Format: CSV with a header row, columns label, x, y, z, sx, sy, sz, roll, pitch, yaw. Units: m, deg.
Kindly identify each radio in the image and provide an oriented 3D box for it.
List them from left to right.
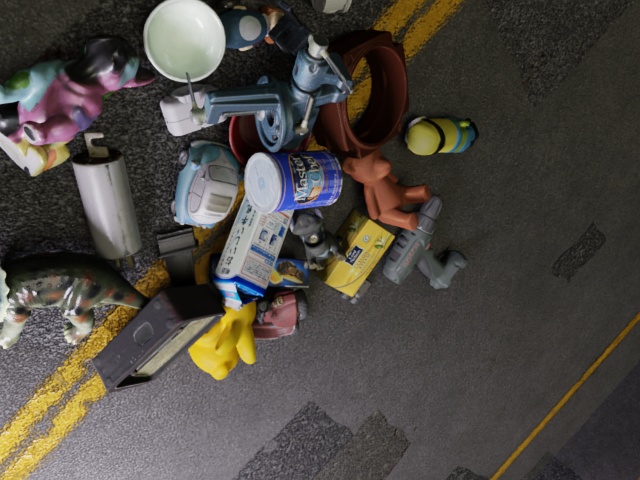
label,x,y,z,sx,sy,sz,roll,pitch,yaw
radio,-0.293,0.177,0.970,0.229,0.073,0.131,-43,162,16

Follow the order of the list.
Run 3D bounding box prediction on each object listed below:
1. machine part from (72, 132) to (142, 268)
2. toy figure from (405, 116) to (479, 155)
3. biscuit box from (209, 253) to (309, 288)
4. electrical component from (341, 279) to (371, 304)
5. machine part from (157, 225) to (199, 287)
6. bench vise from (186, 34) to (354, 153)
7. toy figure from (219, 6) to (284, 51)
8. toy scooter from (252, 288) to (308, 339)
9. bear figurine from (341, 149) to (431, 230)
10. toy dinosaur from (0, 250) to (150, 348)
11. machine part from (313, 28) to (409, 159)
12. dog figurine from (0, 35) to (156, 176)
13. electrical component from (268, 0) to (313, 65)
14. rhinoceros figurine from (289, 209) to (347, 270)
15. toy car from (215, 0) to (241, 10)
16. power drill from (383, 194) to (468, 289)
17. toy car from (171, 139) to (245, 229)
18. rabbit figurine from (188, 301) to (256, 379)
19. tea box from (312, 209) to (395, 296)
label,x,y,z,sx,sy,sz,roll,pitch,yaw
machine part,-0.344,-0.057,0.872,0.079,0.079,0.242,-17,124,-24
toy figure,0.266,-0.225,1.155,0.180,0.089,0.082,-4,112,-28
biscuit box,-0.119,0.062,1.078,0.202,0.063,0.059,6,84,-35
electrical component,0.091,0.105,1.270,0.063,0.021,0.094,31,96,-40
machine part,-0.260,0.042,1.005,0.084,0.039,0.138,-18,122,-30
bench vise,-0.076,-0.214,0.821,0.241,0.129,0.223,-11,165,-24
toy figure,-0.099,-0.348,0.880,0.154,0.058,0.064,-19,146,-25
toy scooter,-0.102,0.162,1.129,0.135,0.075,0.183,-4,150,-15
bear figurine,0.135,-0.125,1.110,0.120,0.132,0.195,-60,141,-30
toy dinosaur,-0.411,0.074,0.836,0.405,0.131,0.192,-7,151,-38
machine part,0.075,-0.265,0.981,0.201,0.087,0.200,-36,130,-32
dog figurine,-0.348,-0.206,0.771,0.108,0.191,0.219,48,56,-3
electrical component,-0.041,-0.320,0.853,0.048,0.075,0.119,-48,155,5
rhinoceros figurine,-0.002,-0.003,1.070,0.073,0.112,0.190,-21,163,7
toy car,-0.100,-0.426,0.838,0.202,0.053,0.089,-30,123,-20
power drill,0.271,0.023,1.302,0.207,0.086,0.232,30,99,-43
toy car,-0.193,-0.087,0.935,0.109,0.103,0.161,12,106,-35
rabbit figurine,-0.183,0.172,1.044,0.122,0.162,0.173,25,106,-28
tea box,0.074,0.029,1.188,0.098,0.068,0.169,28,99,-39
